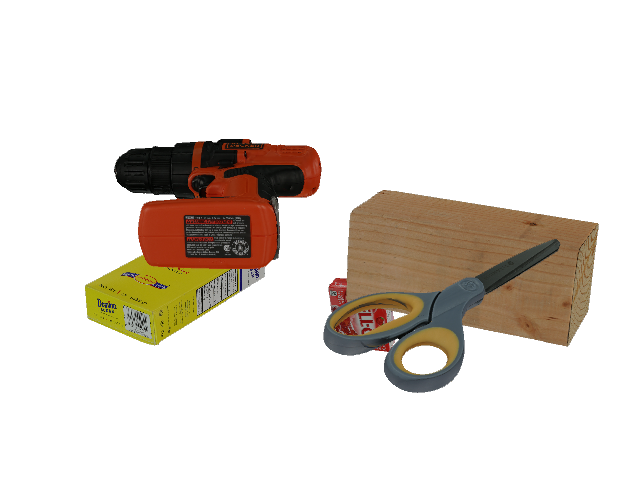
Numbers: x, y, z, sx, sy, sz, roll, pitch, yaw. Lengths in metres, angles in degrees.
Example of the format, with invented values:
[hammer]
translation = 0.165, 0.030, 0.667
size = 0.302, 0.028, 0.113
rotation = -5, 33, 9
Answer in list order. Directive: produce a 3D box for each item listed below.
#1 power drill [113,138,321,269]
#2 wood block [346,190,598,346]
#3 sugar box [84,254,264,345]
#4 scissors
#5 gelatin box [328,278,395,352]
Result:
[power drill]
translation = -0.095, -0.038, 0.883
size = 0.184, 0.057, 0.187
rotation = -1, 23, 4
[wood block]
translation = 0.136, 0.020, 0.969
size = 0.206, 0.090, 0.090
rotation = 10, 20, 23
[sugar box]
translation = -0.145, 0.041, 1.093
size = 0.093, 0.048, 0.175
rotation = 18, 34, 29
[scissors]
translation = 0.100, 0.047, 0.688
size = 0.201, 0.016, 0.096
rotation = -14, 39, -23
[gelatin box]
translation = 0.052, 0.092, 1.324
size = 0.073, 0.089, 0.030
rotation = 4, 29, 20
